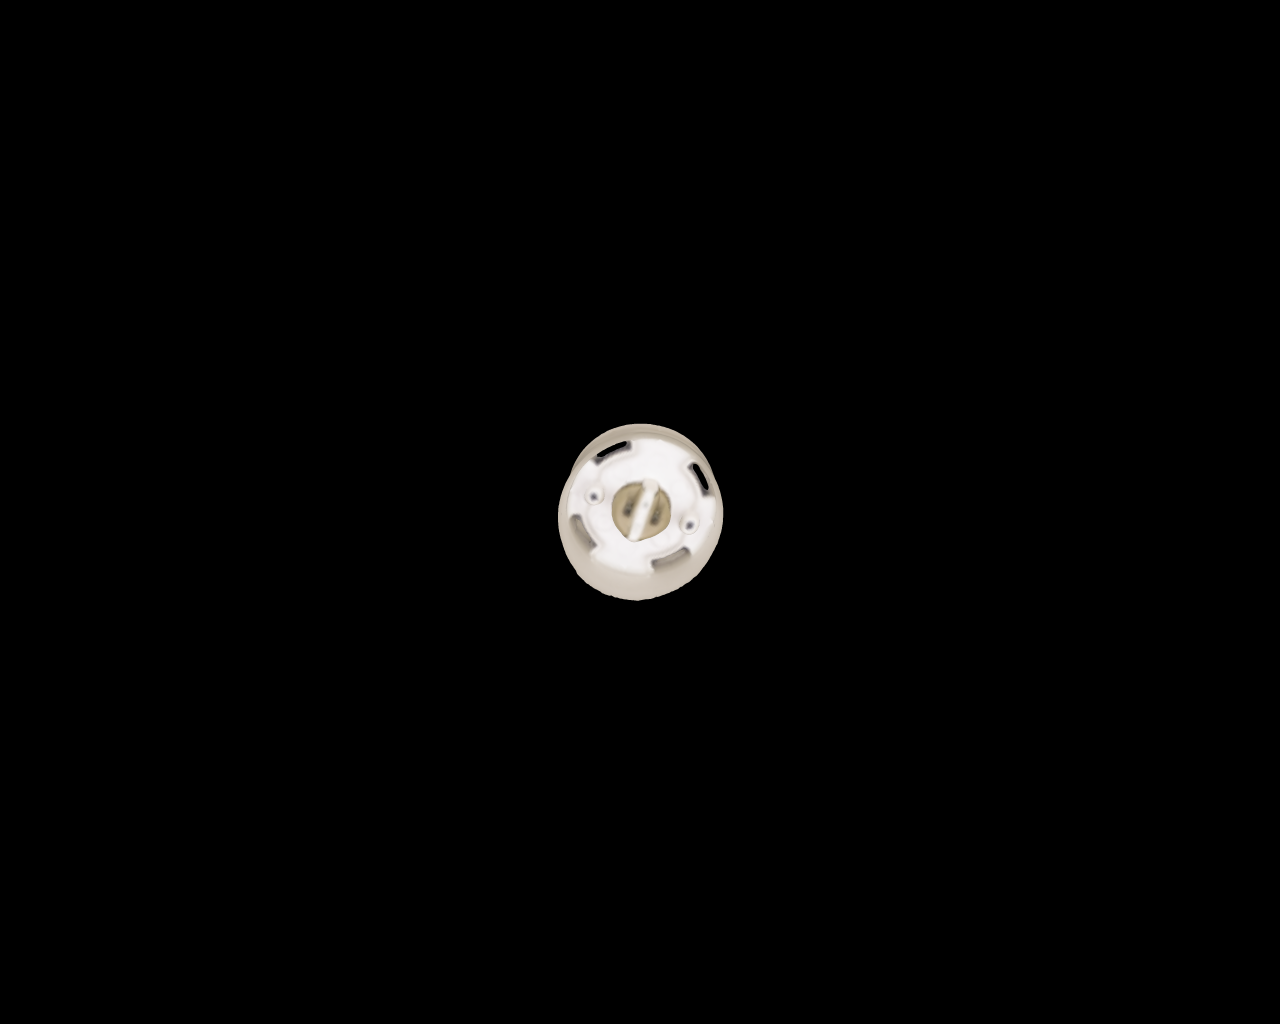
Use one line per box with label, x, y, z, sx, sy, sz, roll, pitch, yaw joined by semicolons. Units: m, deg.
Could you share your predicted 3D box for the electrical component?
electrical component;0.001;-0.003;0.650;0.099;0.099;0.064;0;25;0
